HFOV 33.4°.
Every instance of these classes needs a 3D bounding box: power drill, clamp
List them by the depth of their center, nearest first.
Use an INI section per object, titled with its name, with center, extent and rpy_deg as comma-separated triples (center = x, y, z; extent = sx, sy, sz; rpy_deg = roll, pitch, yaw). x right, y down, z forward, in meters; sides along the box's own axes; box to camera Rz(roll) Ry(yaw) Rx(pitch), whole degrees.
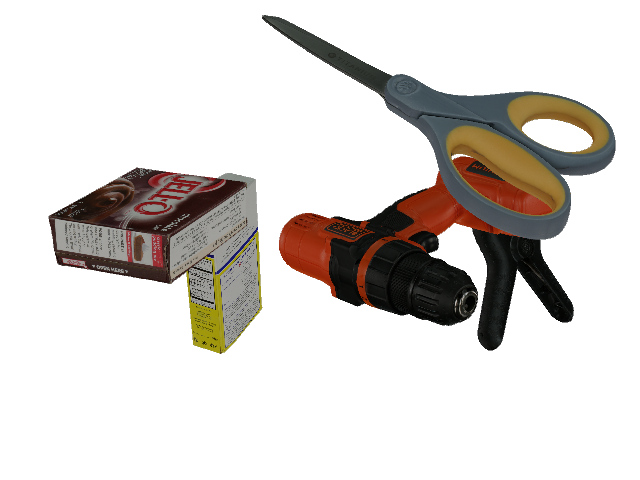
[power drill]
center = 0.089, -0.003, 0.801
extent = 0.187, 0.057, 0.185
rpy_deg = -22, 30, -35
[clamp]
center = 0.172, 0.016, 0.983
extent = 0.120, 0.171, 0.039
rpy_deg = -26, 8, -42

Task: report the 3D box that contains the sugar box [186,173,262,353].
[sugar box]
center = -0.104, 0.025, 1.137
extent = 0.048, 0.176, 0.093
rpy_deg = 14, 37, 22

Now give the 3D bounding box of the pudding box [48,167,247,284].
[pudding box]
center = -0.112, -0.013, 0.718
extent = 0.090, 0.039, 0.113
rpy_deg = 7, 25, 21

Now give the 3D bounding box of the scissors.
[scissors]
center = 0.062, -0.074, 0.530
extent = 0.096, 0.016, 0.202
rpy_deg = -25, 53, -22
